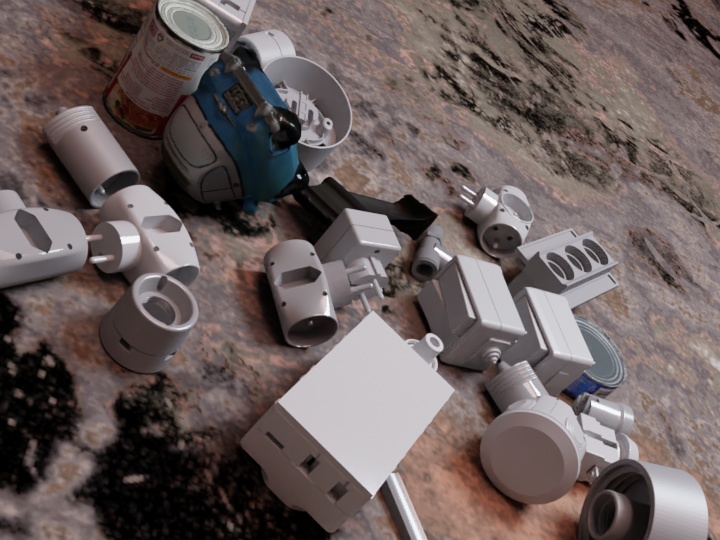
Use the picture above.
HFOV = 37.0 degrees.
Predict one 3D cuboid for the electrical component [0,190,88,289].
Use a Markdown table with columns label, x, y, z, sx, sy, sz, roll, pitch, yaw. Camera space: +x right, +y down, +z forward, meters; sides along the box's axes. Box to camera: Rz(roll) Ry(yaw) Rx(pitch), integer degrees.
| label | x | y | z | sx | sy | sz | roll | pitch | yaw |
| --- | --- | --- | --- | --- | --- | --- | --- | --- | --- |
| electrical component | -0.236 | -0.026 | 0.720 | 0.077 | 0.043 | 0.079 | -16 | 64 | -51 |

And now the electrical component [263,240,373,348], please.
| label | x | y | z | sx | sy | sz | roll | pitch | yaw |
| --- | --- | --- | --- | --- | --- | --- | --- | --- | --- |
| electrical component | -0.030 | 0.014 | 0.856 | 0.079 | 0.043 | 0.077 | -14 | 54 | -8 |

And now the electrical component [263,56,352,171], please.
| label | x | y | z | sx | sy | sz | roll | pitch | yaw |
| --- | --- | --- | --- | --- | --- | --- | --- | --- | --- |
| electrical component | -0.060 | -0.144 | 1.001 | 0.099 | 0.064 | 0.099 | 26 | 37 | -22 |

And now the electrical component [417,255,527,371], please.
| label | x | y | z | sx | sy | sz | roll | pitch | yaw |
| --- | --- | --- | --- | --- | --- | --- | --- | --- | --- |
| electrical component | 0.097 | 0.042 | 0.952 | 0.061 | 0.061 | 0.096 | 14 | 43 | -34 |

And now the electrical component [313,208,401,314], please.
| label | x | y | z | sx | sy | sz | roll | pitch | yaw |
| --- | --- | --- | --- | --- | --- | --- | --- | --- | --- |
| electrical component | 0.000 | 0.000 | 0.901 | 0.047 | 0.065 | 0.076 | 8 | 47 | -39 |

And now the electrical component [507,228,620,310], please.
| label | x | y | z | sx | sy | sz | roll | pitch | yaw |
| --- | --- | --- | --- | --- | --- | --- | --- | --- | --- |
| electrical component | 0.204 | 0.006 | 1.095 | 0.121 | 0.063 | 0.078 | -17 | 65 | -52 |

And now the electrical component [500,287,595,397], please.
| label | x | y | z | sx | sy | sz | roll | pitch | yaw |
| --- | --- | --- | --- | --- | --- | --- | --- | --- | --- |
| electrical component | 0.161 | 0.062 | 0.994 | 0.061 | 0.061 | 0.096 | 14 | 43 | -34 |

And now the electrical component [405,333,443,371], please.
| label | x | y | z | sx | sy | sz | roll | pitch | yaw |
| --- | --- | --- | --- | --- | --- | --- | --- | --- | --- |
| electrical component | 0.042 | 0.075 | 0.862 | 0.048 | 0.062 | 0.048 | 26 | 37 | -22 |

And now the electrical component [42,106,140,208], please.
| label | x | y | z | sx | sy | sz | roll | pitch | yaw |
| --- | --- | --- | --- | --- | --- | --- | --- | --- | --- |
| electrical component | -0.208 | -0.092 | 0.819 | 0.043 | 0.043 | 0.081 | -17 | 64 | -51 |

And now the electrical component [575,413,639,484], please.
| label | x | y | z | sx | sy | sz | roll | pitch | yaw |
| --- | --- | --- | --- | --- | --- | --- | --- | --- | --- |
| electrical component | 0.211 | 0.162 | 0.948 | 0.055 | 0.048 | 0.066 | 22 | 38 | -15 |

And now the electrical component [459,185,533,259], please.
| label | x | y | z | sx | sy | sz | roll | pitch | yaw |
| --- | --- | --- | --- | --- | --- | --- | --- | --- | --- |
| electrical component | 0.136 | -0.061 | 1.120 | 0.079 | 0.044 | 0.077 | 34 | 35 | -10 |

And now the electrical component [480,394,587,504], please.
| label | x | y | z | sx | sy | sz | roll | pitch | yaw |
| --- | --- | --- | --- | --- | --- | --- | --- | --- | --- |
| electrical component | 0.142 | 0.144 | 0.871 | 0.080 | 0.080 | 0.051 | 46 | 29 | 6 |

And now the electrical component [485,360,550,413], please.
| label | x | y | z | sx | sy | sz | roll | pitch | yaw |
| --- | --- | --- | --- | --- | --- | --- | --- | --- | --- |
| electrical component | 0.143 | 0.115 | 0.933 | 0.043 | 0.043 | 0.081 | -3 | 54 | -46 |

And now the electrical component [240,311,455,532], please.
| label | x | y | z | sx | sy | sz | roll | pitch | yaw |
| --- | --- | --- | --- | --- | --- | --- | --- | --- | --- |
| electrical component | -0.008 | 0.108 | 0.779 | 0.089 | 0.061 | 0.150 | 44 | 34 | 4 |

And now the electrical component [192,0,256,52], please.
| label | x | y | z | sx | sy | sz | roll | pitch | yaw |
| --- | --- | --- | --- | --- | --- | --- | --- | --- | --- |
| electrical component | -0.142 | -0.246 | 0.998 | 0.060 | 0.105 | 0.186 | 29 | 36 | -17 |

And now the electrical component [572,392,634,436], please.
| label | x | y | z | sx | sy | sz | roll | pitch | yaw |
| --- | --- | --- | --- | --- | --- | --- | --- | --- | --- |
| electrical component | 0.222 | 0.136 | 0.992 | 0.046 | 0.040 | 0.040 | 23 | 38 | -17 |

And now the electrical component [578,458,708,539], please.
| label | x | y | z | sx | sy | sz | roll | pitch | yaw |
| --- | --- | --- | --- | --- | --- | --- | --- | --- | --- |
| electrical component | 0.217 | 0.203 | 0.858 | 0.060 | 0.108 | 0.108 | 21 | 39 | -18 |

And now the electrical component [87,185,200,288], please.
| label | x | y | z | sx | sy | sz | roll | pitch | yaw |
| --- | --- | --- | --- | --- | --- | --- | --- | --- | --- |
| electrical component | -0.167 | -0.018 | 0.777 | 0.079 | 0.043 | 0.077 | -9 | 59 | -49 |

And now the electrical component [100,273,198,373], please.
| label | x | y | z | sx | sy | sz | roll | pitch | yaw |
| --- | --- | --- | --- | --- | --- | --- | --- | --- | --- |
| electrical component | -0.144 | 0.035 | 0.739 | 0.055 | 0.047 | 0.055 | 26 | 37 | -22 |

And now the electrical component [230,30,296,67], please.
| label | x | y | z | sx | sy | sz | roll | pitch | yaw |
| --- | --- | --- | --- | --- | --- | --- | --- | --- | --- |
| electrical component | -0.098 | -0.203 | 1.040 | 0.047 | 0.055 | 0.055 | -22 | 68 | -49 |
